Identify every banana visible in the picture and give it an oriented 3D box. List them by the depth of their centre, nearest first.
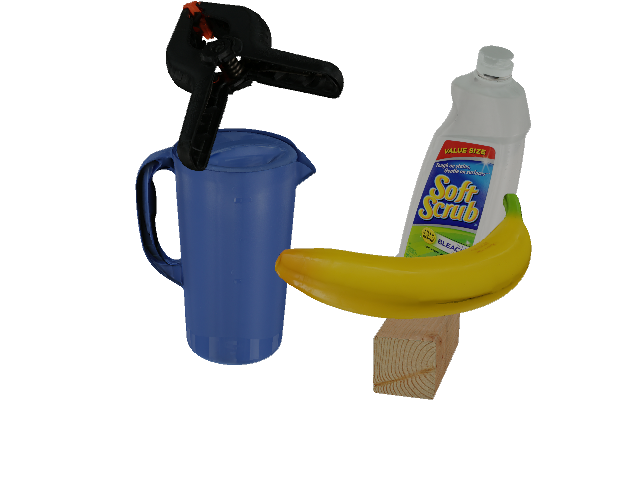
[{"bbox_3d":[0.067,0.018,0.661,0.197,0.037,0.070,-13,47,-34],"label":"banana"}]

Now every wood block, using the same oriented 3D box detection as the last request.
[{"bbox_3d":[0.146,0.150,1.591,0.091,0.090,0.205,5,18,16],"label":"wood block"}]

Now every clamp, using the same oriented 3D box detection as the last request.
[{"bbox_3d":[-0.054,-0.125,0.752,0.120,0.171,0.039,-19,-44,-1],"label":"clamp"}]

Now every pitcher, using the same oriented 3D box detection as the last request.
[{"bbox_3d":[-0.103,0.008,1.157,0.149,0.243,0.144,24,32,38],"label":"pitcher"}]

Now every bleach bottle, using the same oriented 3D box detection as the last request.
[{"bbox_3d":[0.131,-0.060,0.978,0.103,0.251,0.068,27,40,27],"label":"bleach bottle"}]
